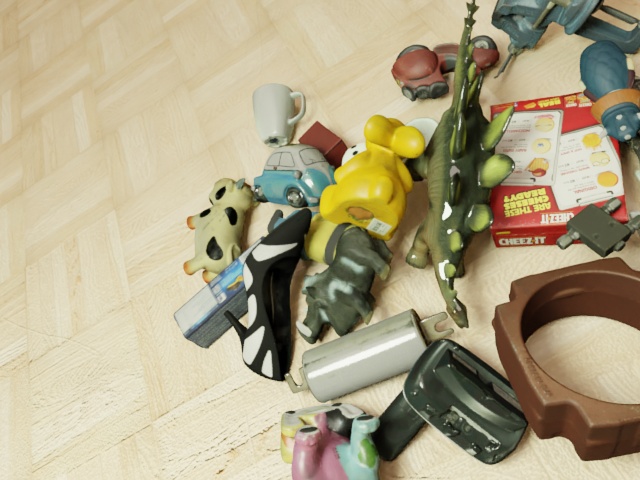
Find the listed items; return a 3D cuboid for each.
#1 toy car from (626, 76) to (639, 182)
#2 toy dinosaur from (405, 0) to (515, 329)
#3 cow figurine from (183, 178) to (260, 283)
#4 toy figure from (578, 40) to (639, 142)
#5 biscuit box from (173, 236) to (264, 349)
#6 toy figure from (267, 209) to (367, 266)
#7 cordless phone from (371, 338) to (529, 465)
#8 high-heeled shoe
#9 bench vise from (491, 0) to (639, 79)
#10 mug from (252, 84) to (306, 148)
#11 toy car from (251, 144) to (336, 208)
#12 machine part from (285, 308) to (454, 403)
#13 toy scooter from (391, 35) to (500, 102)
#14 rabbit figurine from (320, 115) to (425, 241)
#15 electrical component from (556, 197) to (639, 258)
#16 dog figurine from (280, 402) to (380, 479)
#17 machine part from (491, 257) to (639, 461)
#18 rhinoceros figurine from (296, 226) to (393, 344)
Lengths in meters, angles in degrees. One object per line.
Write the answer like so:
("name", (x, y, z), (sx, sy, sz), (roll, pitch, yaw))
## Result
("toy car", (0.437, -0.133, 0.714), (0.056, 0.073, 0.202), (-14, 57, 18))
("toy dinosaur", (0.193, -0.114, 0.740), (0.105, 0.198, 0.471), (6, 68, -8))
("cow figurine", (-0.170, -0.030, 0.956), (0.127, 0.085, 0.195), (-19, 53, 23))
("toy figure", (0.382, -0.189, 0.697), (0.058, 0.064, 0.154), (6, 64, -20))
("biscuit box", (-0.142, 0.086, 0.888), (0.203, 0.062, 0.059), (-41, 52, 0))
("toy figure", (-0.001, 0.000, 0.856), (0.180, 0.082, 0.089), (9, 75, 26))
("cordless phone", (0.150, 0.228, 0.656), (0.147, 0.089, 0.184), (38, 109, 8))
("high-heeled shoe", (-0.050, 0.086, 0.794), (0.145, 0.086, 0.248), (41, 108, 20))
("bench vise", (0.394, -0.338, 0.813), (0.241, 0.223, 0.129), (24, 55, 2))
("mug", (-0.076, -0.236, 1.036), (0.110, 0.080, 0.107), (-9, 71, 17))
("toy car", (-0.039, -0.111, 0.906), (0.162, 0.109, 0.102), (12, 107, 38))
("machine part", (0.065, 0.159, 0.733), (0.243, 0.079, 0.079), (-25, 54, 12))
("toy scooter", (0.211, -0.276, 0.913), (0.184, 0.075, 0.135), (-6, 61, 19))
("rabbit figurine", (0.081, -0.109, 0.760), (0.122, 0.162, 0.173), (20, 62, 4))
("electrical component", (0.333, -0.010, 0.639), (0.094, 0.021, 0.063), (-35, 52, -4))
("dog figurine", (0.018, 0.321, 0.648), (0.108, 0.191, 0.219), (-4, 83, -16))
("machine part", (0.309, 0.124, 0.587), (0.201, 0.087, 0.202), (-14, 43, 2))
("rhinoceros figurine", (0.030, 0.073, 0.770), (0.112, 0.073, 0.190), (26, 113, 0))
